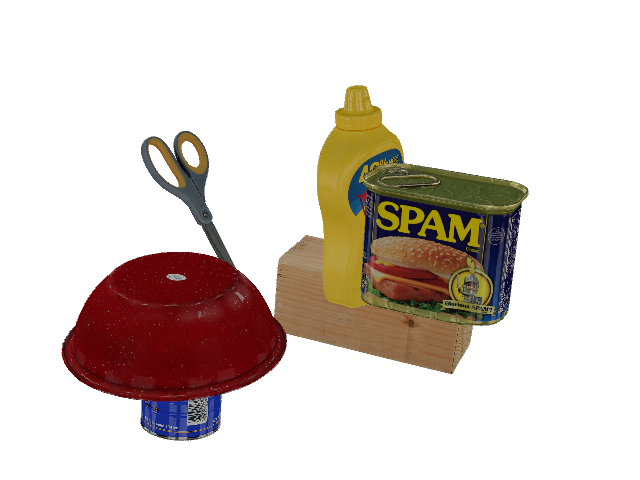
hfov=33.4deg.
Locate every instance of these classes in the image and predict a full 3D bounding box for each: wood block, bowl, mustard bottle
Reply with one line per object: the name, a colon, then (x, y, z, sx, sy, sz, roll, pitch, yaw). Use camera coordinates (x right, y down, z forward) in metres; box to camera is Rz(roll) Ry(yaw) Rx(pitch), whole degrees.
wood block: (0.061, 0.068, 1.177, 0.206, 0.091, 0.090, 13, 23, 17)
bowl: (-0.104, 0.051, 0.762, 0.162, 0.055, 0.162, 1, 23, -1)
mustard bottle: (0.038, -0.043, 0.954, 0.058, 0.192, 0.096, 15, 28, 41)

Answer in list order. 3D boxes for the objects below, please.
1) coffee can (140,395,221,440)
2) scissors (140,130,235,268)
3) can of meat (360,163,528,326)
coffee can: (-0.172, 0.164, 1.335, 0.103, 0.140, 0.103, 4, 16, -1)
scissors: (-0.131, -0.045, 1.237, 0.016, 0.201, 0.096, -25, 19, 43)
can of meat: (0.076, 0.003, 0.686, 0.102, 0.084, 0.057, 12, 23, 22)
